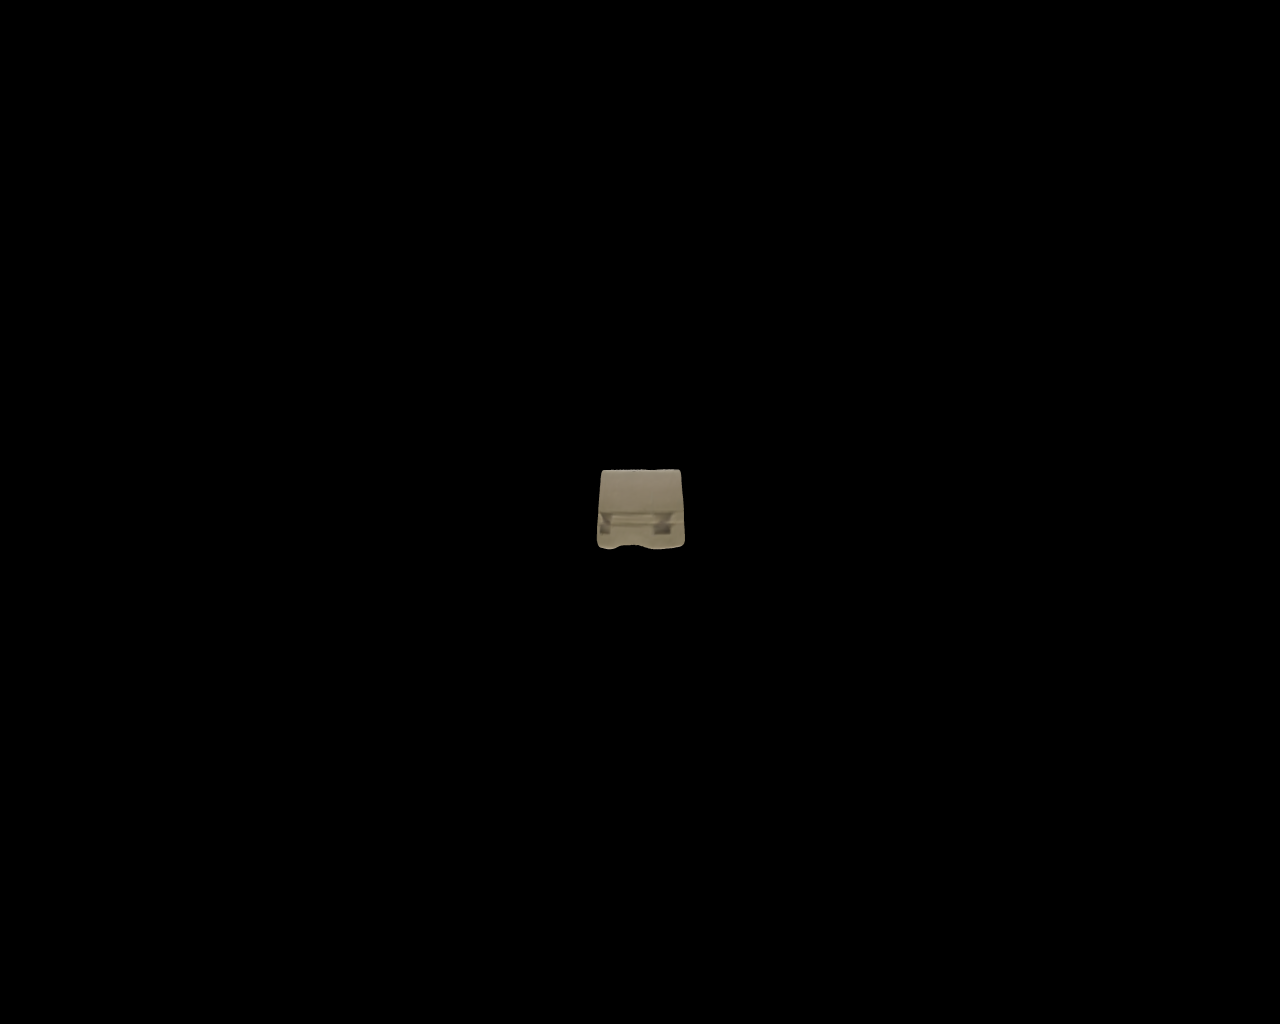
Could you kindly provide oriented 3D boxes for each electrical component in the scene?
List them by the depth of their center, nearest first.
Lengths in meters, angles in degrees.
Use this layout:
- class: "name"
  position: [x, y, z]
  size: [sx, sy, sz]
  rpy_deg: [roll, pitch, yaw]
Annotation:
- class: "electrical component"
  position: [0.001, -0.003, 0.650]
  size: [0.055, 0.047, 0.055]
  rpy_deg: [0, 2, 0]
